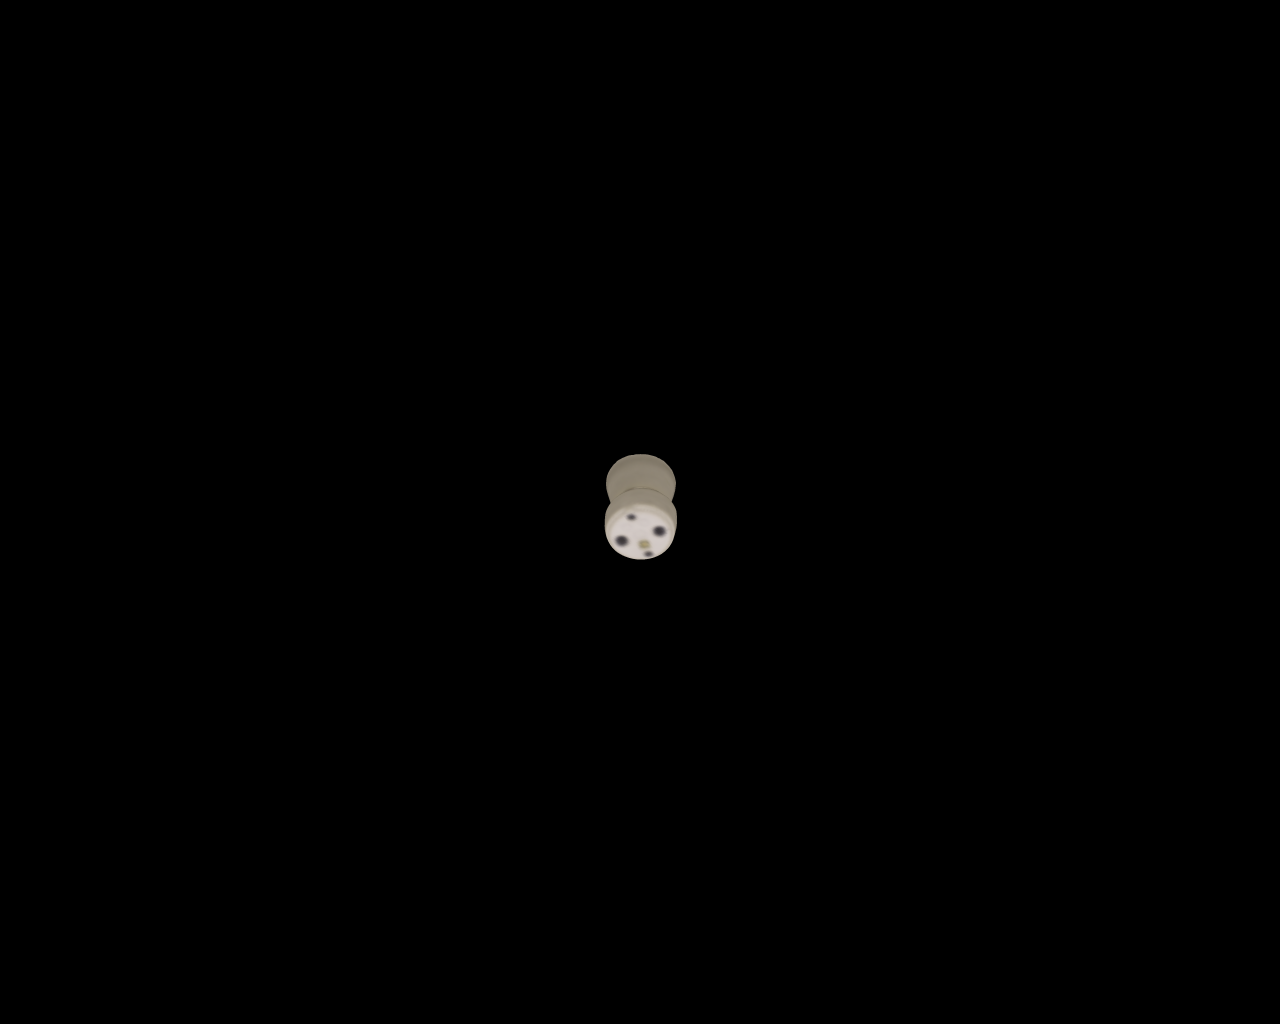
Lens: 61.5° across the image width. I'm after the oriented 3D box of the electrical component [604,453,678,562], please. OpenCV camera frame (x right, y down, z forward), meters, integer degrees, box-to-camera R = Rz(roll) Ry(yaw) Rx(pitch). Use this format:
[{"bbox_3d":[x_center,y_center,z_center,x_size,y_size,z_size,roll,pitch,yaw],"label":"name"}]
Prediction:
[{"bbox_3d":[0.001,-0.003,0.650,0.045,0.044,0.055,0,37,0],"label":"electrical component"}]
